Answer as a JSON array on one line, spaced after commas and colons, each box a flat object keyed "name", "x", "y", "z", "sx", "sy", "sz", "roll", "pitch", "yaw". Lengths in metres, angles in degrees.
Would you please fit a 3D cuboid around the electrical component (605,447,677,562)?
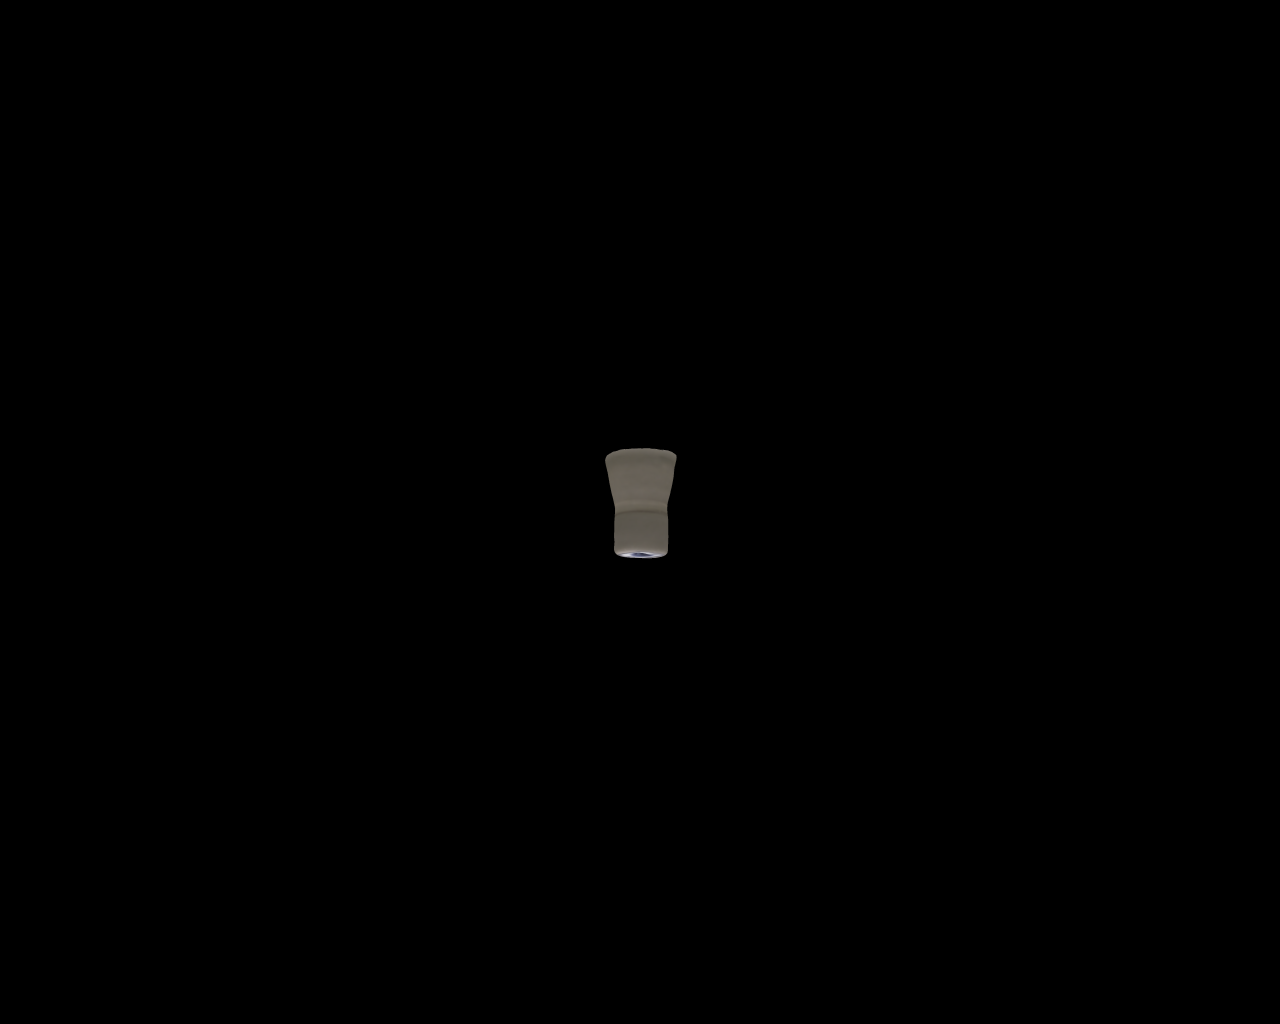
[{"name": "electrical component", "x": 0.001, "y": -0.003, "z": 0.650, "sx": 0.044, "sy": 0.065, "sz": 0.044, "roll": 0, "pitch": -11, "yaw": 0}]
